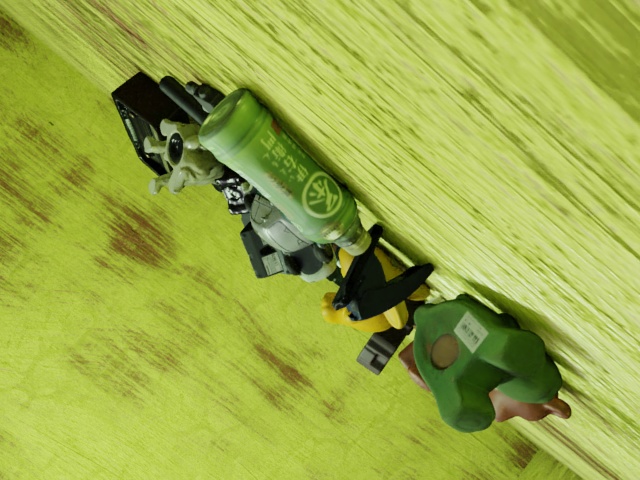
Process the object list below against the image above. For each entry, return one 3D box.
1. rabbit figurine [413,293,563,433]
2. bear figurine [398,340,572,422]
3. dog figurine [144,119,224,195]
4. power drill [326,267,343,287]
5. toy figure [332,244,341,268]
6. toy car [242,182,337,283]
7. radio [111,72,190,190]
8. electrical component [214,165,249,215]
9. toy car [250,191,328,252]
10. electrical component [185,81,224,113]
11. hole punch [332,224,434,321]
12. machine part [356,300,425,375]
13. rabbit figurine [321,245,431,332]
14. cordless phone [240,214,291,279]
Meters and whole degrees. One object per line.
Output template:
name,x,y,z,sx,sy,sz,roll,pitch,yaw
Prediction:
rabbit figurine,0.183,0.135,0.590,0.170,0.121,0.159,24,-172,-32
bear figurine,0.220,0.188,0.721,0.196,0.132,0.120,45,180,-3
dog figurine,-0.180,-0.138,0.921,0.190,0.121,0.172,-4,-175,-41
power drill,0.057,0.078,1.211,0.232,0.086,0.207,37,171,9
toy figure,-0.001,-0.004,0.977,0.058,0.064,0.154,14,154,42
toy car,-0.046,-0.023,0.836,0.201,0.073,0.056,58,-158,-14
radio,-0.309,-0.201,1.030,0.131,0.073,0.229,39,157,12
electrical component,-0.123,-0.102,0.890,0.048,0.119,0.074,-6,122,22
toy car,-0.043,-0.040,0.703,0.109,0.103,0.162,43,172,-34
electrical component,-0.122,-0.160,0.646,0.094,0.021,0.063,36,174,36
hole punch,0.074,0.054,0.671,0.092,0.115,0.142,31,176,-1
machine part,0.135,0.174,1.007,0.056,0.179,0.179,35,175,13
rabbit figurine,0.075,0.071,0.813,0.163,0.122,0.173,30,150,32
cordless phone,-0.096,-0.034,0.971,0.184,0.089,0.146,-109,3,-51
